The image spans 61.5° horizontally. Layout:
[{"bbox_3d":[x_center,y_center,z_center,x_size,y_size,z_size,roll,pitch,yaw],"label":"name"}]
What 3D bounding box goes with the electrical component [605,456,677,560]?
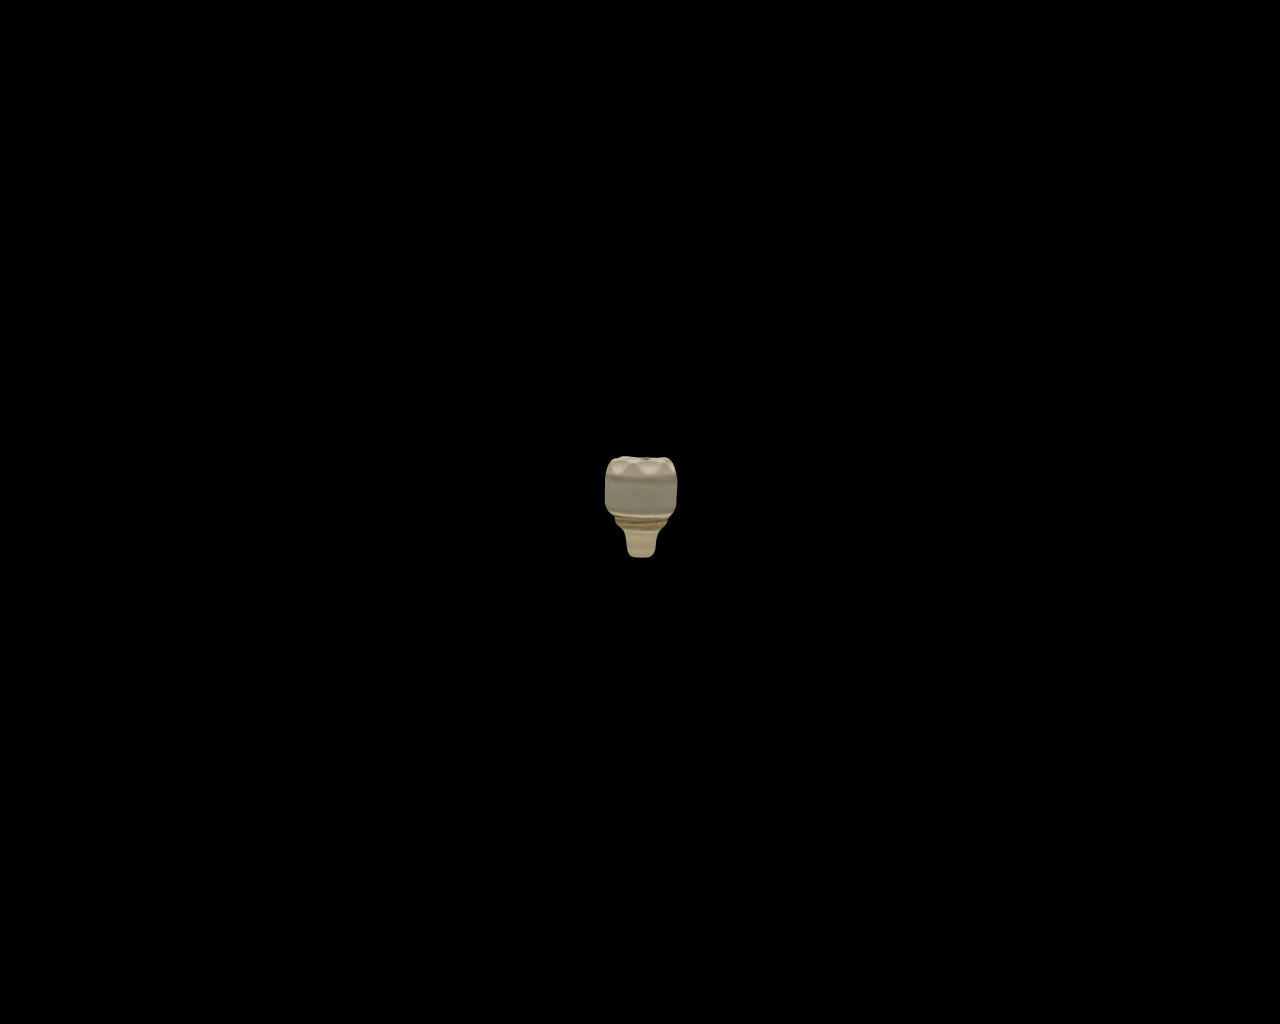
[{"bbox_3d":[0.001,-0.003,0.650,0.043,0.062,0.043,0,7,0],"label":"electrical component"}]
